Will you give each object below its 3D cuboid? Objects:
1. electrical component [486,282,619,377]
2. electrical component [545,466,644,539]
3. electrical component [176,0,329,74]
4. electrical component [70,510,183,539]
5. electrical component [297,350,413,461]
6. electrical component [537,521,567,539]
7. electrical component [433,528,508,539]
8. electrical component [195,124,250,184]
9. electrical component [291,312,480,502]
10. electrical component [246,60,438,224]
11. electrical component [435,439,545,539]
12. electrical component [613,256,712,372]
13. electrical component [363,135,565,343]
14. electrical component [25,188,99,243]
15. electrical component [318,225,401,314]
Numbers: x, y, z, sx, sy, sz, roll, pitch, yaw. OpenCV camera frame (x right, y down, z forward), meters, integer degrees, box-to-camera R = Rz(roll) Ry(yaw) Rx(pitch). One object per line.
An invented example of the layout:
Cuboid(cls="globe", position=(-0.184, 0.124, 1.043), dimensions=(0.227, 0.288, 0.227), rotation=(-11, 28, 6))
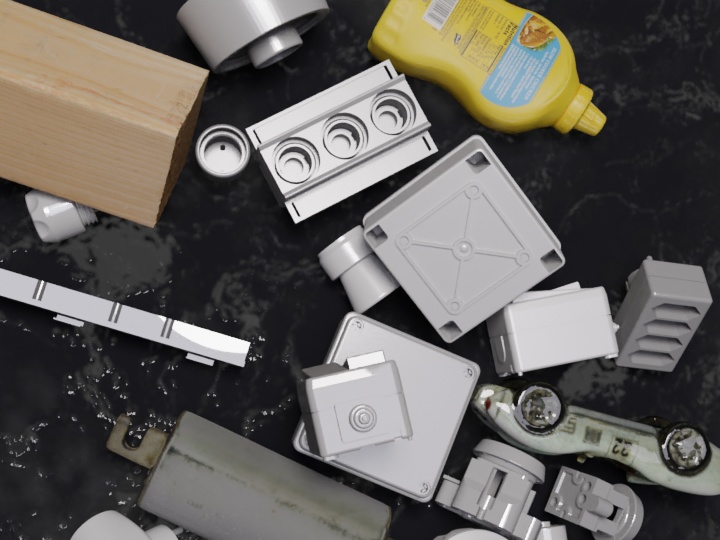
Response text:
Cuboid(cls="electrical component", position=(0.151, 0.043, 0.822), dimensions=(0.096, 0.062, 0.061), rotation=(-10, 85, -9))
Cuboid(cls="electrical component", position=(0.180, 0.179, 0.812), dimensions=(0.055, 0.066, 0.048), rotation=(27, 81, -23))
Cuboid(cls="electrical component", position=(-0.074, -0.185, 0.798), dimensions=(0.108, 0.108, 0.060), rotation=(-29, 94, -10))
Cuboid(cls="electrical component", position=(-0.153, 0.206, 0.765), dimensions=(0.079, 0.043, 0.077), rotation=(-19, 49, -42))
Cuboid(cls="electrical component", position=(-0.005, 0.089, 0.719), dimensions=(0.062, 0.096, 0.061), rotation=(-12, 85, -9))
Cuboid(cls="electrical component", position=(0.141, 0.223, 0.811), dimensions=(0.044, 0.044, 0.065), rotation=(-4, 79, -8))
Cuboid(cls="electrical component", position=(0.082, 0.231, 0.796), dimensions=(0.080, 0.051, 0.080), rotation=(1, 83, -7))
Cuboid(cls="electrical component", position=(-0.104, -0.085, 0.810), dimensions=(0.040, 0.046, 0.040), rotation=(1, 83, -8))
Cuboid(cls="electrical component", position=(0.018, 0.101, 0.800), dimensions=(0.109, 0.056, 0.108), rotation=(23, 81, -5))
Cuboid(cls="electrical component", position=(-0.015, -0.095, 0.815), dimensions=(0.121, 0.063, 0.078), rotation=(-28, 88, -10))
Cuboid(cls="electrical component", position=(0.103, 0.163, 0.802), dimensions=(0.078, 0.058, 0.057), rotation=(20, 74, 21))
Cuboid(cls="electrical component", position=(0.228, 0.023, 0.834), dimensions=(0.047, 0.083, 0.075), rotation=(7, 44, -7))
Cuboid(cls="electrical component", position=(0.075, -0.022, 0.785), dimensions=(0.109, 0.056, 0.108), rotation=(-36, 102, 12))
Cuboid(cls="electrical component", position=(-0.211, -0.047, 0.793), dimensions=(0.062, 0.043, 0.043), rotation=(-21, 87, -11))
Cuboid(cls="electrical component", position=(0.000, 0.000, 0.815), dimensions=(0.045, 0.045, 0.055), rotation=(-35, 88, -10))
